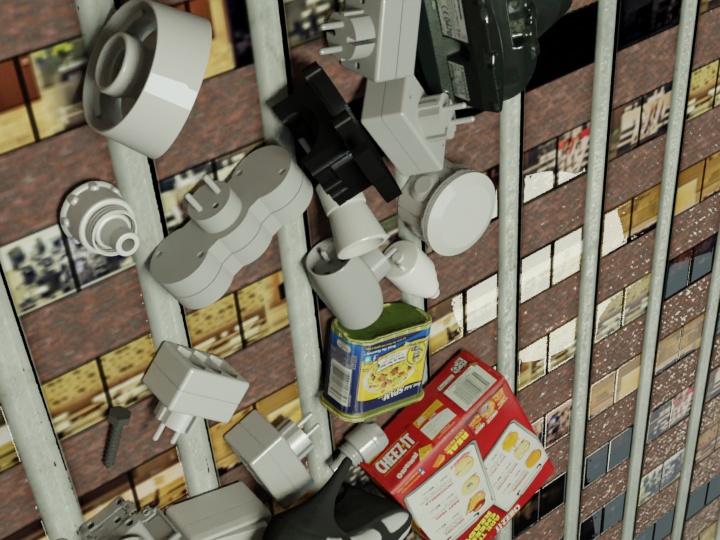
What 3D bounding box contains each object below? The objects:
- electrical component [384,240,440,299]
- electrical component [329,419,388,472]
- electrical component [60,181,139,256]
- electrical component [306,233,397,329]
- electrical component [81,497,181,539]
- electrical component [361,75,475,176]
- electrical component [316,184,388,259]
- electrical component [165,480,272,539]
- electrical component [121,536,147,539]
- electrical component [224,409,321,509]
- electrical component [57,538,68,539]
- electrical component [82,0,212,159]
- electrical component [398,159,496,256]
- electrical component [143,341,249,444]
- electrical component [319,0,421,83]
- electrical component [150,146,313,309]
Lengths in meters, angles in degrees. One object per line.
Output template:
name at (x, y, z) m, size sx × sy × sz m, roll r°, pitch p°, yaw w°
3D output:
electrical component at (0.050, 0.004, 0.984) m, size 0.040 × 0.040 × 0.078 m, roll -51°, pitch 138°, yaw -3°
electrical component at (-0.004, 0.175, 1.051) m, size 0.061 × 0.035 × 0.035 m, roll -39°, pitch 136°, yaw -13°
electrical component at (-0.174, -0.030, 0.742) m, size 0.048 × 0.062 × 0.048 m, roll -22°, pitch 129°, yaw -31°
electrical component at (0.000, 0.000, 0.933) m, size 0.079 × 0.044 × 0.077 m, roll -42°, pitch 137°, yaw -13°
electrical component at (-0.199, 0.229, 0.904) m, size 0.081 × 0.042 × 0.063 m, roll -38°, pitch 132°, yaw -18°
electrical component at (0.054, -0.121, 0.869) m, size 0.083 × 0.076 × 0.047 m, roll 46°, pitch 44°, yaw -51°
electrical component at (-0.010, -0.047, 0.877) m, size 0.044 × 0.065 × 0.044 m, roll -21°, pitch 167°, yaw -5°
electrical component at (-0.131, 0.241, 0.957) m, size 0.096 × 0.061 × 0.061 m, roll -14°, pitch 124°, yaw -36°
electrical component at (-0.177, 0.246, 0.857) m, size 0.048 × 0.062 × 0.048 m, roll -17°, pitch 121°, yaw -31°
electrical component at (-0.067, 0.159, 0.972) m, size 0.076 × 0.047 × 0.083 m, roll -41°, pitch 136°, yaw -14°
electrical component at (-0.256, 0.288, 0.878) m, size 0.078 × 0.057 × 0.113 m, roll -19°, pitch 127°, yaw -33°
electrical component at (-0.134, -0.124, 0.696) m, size 0.064 × 0.099 × 0.099 m, roll 17°, pitch 104°, yaw -40°
electrical component at (0.078, -0.057, 0.961) m, size 0.080 × 0.051 × 0.080 m, roll -23°, pitch 129°, yaw -31°
electrical component at (-0.142, 0.107, 0.872) m, size 0.066 × 0.047 × 0.076 m, roll 23°, pitch 100°, yaw -47°
electrical component at (0.001, -0.179, 0.815) m, size 0.077 × 0.047 × 0.065 m, roll -17°, pitch 126°, yaw -34°
electrical component at (-0.104, -0.042, 0.805) m, size 0.138 × 0.052 × 0.073 m, roll -46°, pitch 137°, yaw -8°
